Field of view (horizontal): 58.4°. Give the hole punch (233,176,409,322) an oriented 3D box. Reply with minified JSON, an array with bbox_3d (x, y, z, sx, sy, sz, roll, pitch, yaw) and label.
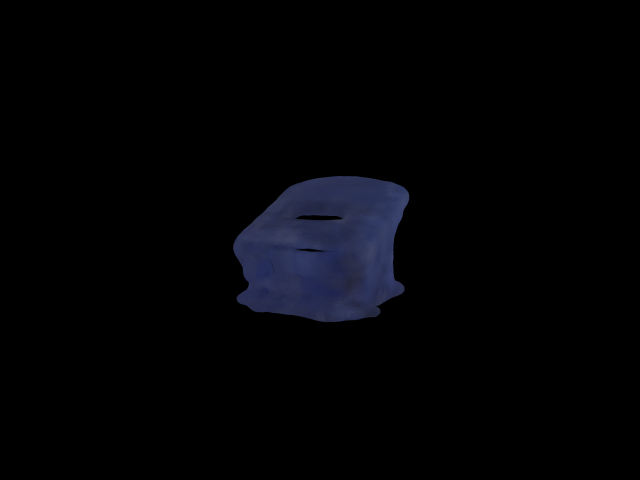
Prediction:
[{"bbox_3d":[0.004,0.001,0.400,0.108,0.091,0.101,4,8,28],"label":"hole punch"}]
